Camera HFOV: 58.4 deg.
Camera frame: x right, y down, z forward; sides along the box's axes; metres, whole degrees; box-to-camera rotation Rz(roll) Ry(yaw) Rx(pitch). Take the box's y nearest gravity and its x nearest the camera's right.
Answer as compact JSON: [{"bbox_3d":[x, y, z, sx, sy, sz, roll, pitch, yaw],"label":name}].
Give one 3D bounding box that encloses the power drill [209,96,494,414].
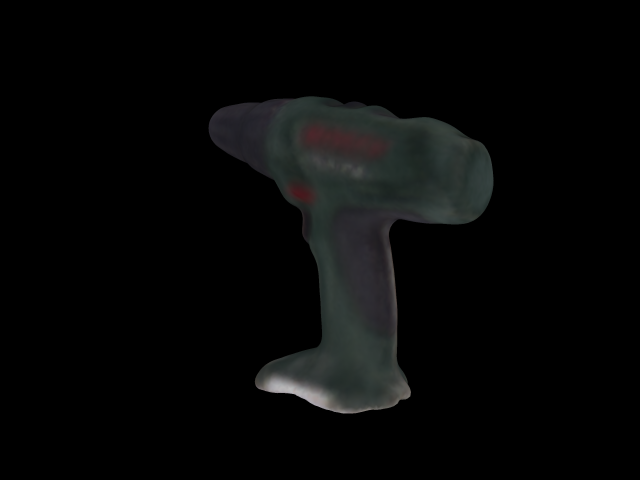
[{"bbox_3d":[0.004,0.001,0.400,0.228,0.208,0.076,3,5,37],"label":"power drill"}]
